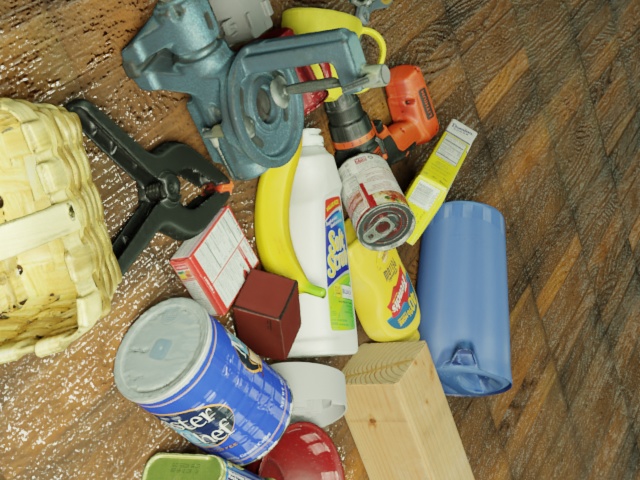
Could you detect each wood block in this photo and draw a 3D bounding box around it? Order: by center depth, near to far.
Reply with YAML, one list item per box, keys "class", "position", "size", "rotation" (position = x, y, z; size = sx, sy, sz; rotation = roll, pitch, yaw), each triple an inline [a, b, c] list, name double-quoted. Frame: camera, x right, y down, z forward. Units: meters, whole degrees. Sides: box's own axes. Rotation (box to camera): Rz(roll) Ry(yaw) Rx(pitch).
- class: "wood block"
  position: [0.102, 0.232, 1.268]
  size: [0.090, 0.091, 0.206]
  rotation: [-46, 122, -49]

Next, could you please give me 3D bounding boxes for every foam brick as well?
- class: "foam brick"
  position: [-0.052, 0.076, 1.074]
  size: [0.078, 0.053, 0.051]
  rotation: [88, 20, -52]

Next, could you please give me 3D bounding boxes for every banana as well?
- class: "banana"
  position: [-0.037, -0.023, 1.127]
  size: [0.037, 0.070, 0.198]
  rotation: [49, 30, -69]

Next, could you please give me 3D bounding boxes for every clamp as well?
- class: "clamp"
  position: [-0.154, -0.054, 0.985]
  size: [0.209, 0.036, 0.164]
  rotation: [-20, 100, -58]

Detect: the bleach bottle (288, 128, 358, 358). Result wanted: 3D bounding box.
- class: "bleach bottle"
  position: [-0.008, 0.001, 1.169]
  size: [0.102, 0.068, 0.251]
  rotation: [11, 74, -64]

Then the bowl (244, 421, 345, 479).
- class: "bowl"
  position: [-0.038, 0.266, 1.086]
  size: [0.161, 0.055, 0.162]
  rotation: [13, 74, -54]

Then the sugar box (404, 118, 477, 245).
- class: "sugar box"
  position: [0.142, -0.077, 1.344]
  size: [0.048, 0.093, 0.176]
  rotation: [30, 35, 0]

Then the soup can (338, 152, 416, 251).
- class: "soup can"
  position: [0.061, -0.045, 1.213]
  size: [0.068, 0.068, 0.102]
  rotation: [48, 13, -40]

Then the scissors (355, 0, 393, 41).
- class: "scissors"
  position: [0.064, -0.284, 1.368]
  size: [0.096, 0.016, 0.202]
  rotation: [24, 65, -52]

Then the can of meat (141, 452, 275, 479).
- class: "can of meat"
  position: [-0.100, 0.230, 0.961]
  size: [0.083, 0.102, 0.057]
  rotation: [38, 55, -44]

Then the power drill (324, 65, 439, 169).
- class: "power drill"
  position: [0.074, -0.147, 1.324]
  size: [0.187, 0.057, 0.184]
  rotation: [-48, 127, -45]

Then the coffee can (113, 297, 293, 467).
- class: "coffee can"
  position: [-0.104, 0.131, 0.970]
  size: [0.140, 0.103, 0.102]
  rotation: [47, 48, -42]

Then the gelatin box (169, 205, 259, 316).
- class: "gelatin box"
  position: [-0.103, 0.021, 1.055]
  size: [0.073, 0.030, 0.089]
  rotation: [62, 37, -28]

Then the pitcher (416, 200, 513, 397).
- class: "pitcher"
  position: [0.184, 0.081, 1.399]
  size: [0.144, 0.149, 0.243]
  rotation: [23, 62, -36]

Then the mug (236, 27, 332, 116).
- class: "mug"
  position: [-0.040, -0.171, 1.109]
  size: [0.093, 0.117, 0.081]
  rotation: [-47, 118, -43]

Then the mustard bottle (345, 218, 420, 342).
- class: "mustard bottle"
  position: [0.076, 0.065, 1.287]
  size: [0.096, 0.058, 0.191]
  rotation: [-56, 129, -46]
